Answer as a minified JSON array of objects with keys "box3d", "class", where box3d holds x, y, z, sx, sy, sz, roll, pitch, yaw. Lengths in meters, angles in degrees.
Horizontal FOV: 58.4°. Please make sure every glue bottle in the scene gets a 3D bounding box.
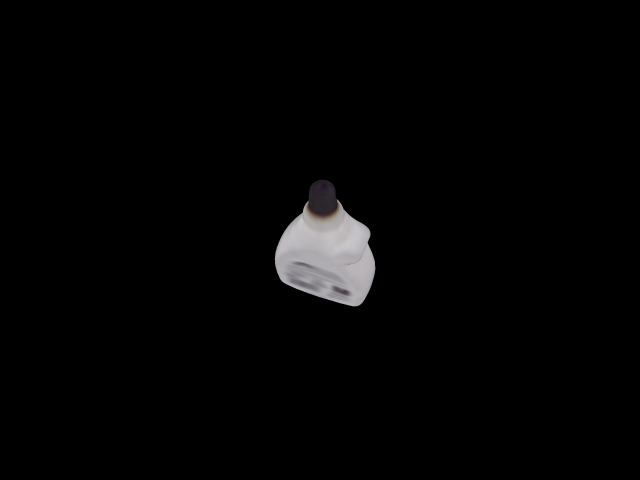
[{"box3d":[0.004,0.001,0.400,0.078,0.173,0.037,19,70,8],"class":"glue bottle"}]
